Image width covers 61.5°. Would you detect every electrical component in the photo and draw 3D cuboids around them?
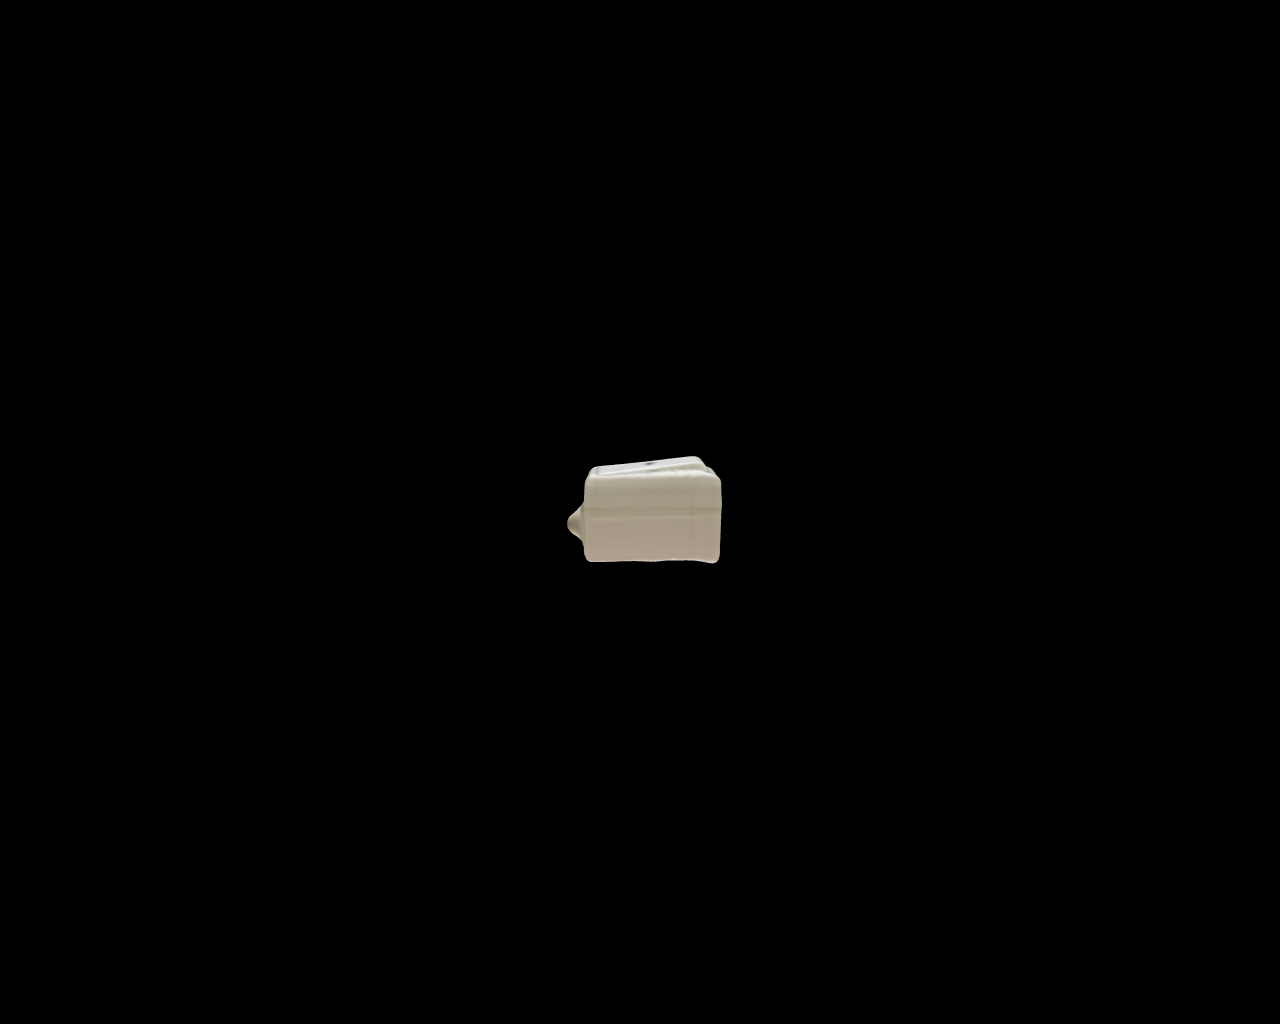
[{"bbox_3d":[0.001,-0.003,0.650,0.096,0.061,0.062,0,8,0],"label":"electrical component"}]
